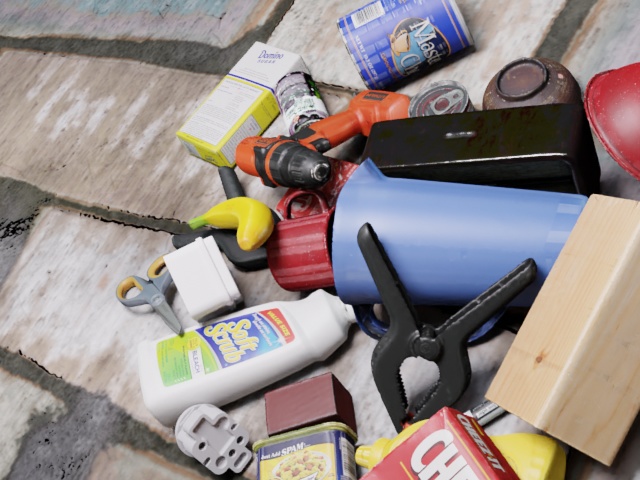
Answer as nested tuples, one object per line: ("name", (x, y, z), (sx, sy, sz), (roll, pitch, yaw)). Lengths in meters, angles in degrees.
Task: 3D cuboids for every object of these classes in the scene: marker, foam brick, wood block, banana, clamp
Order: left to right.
("clamp", (-0.094, -0.023, 1.278), (0.172, 0.039, 0.120), (19, 83, 35))
("banana", (-0.086, -0.018, 1.182), (0.069, 0.037, 0.198), (-40, 18, -14))
("foam brick", (-0.010, 0.175, 1.068), (0.078, 0.053, 0.051), (-21, 48, 16))
("clamp", (0.091, 0.087, 0.996), (0.164, 0.210, 0.036), (19, 21, 6))
("marker", (0.184, 0.145, 1.002), (0.121, 0.020, 0.020), (-32, 46, 4))
("wood block", (0.242, 0.074, 0.921), (0.206, 0.090, 0.091), (-61, 22, -2))

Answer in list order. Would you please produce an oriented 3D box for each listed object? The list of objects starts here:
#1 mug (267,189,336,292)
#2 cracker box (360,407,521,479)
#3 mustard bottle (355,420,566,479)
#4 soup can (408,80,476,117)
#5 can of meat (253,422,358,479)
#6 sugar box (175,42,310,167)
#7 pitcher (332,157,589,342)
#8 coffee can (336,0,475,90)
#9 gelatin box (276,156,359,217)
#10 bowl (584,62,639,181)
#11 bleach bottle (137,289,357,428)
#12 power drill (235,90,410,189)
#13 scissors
("mug", (-0.008, 0.001, 1.167), (0.082, 0.117, 0.093), (-10, 10, 30))
("cracker box", (0.082, 0.269, 0.881), (0.214, 0.072, 0.164), (-44, 56, 12))
("mustard bottle", (0.118, 0.211, 0.962), (0.192, 0.058, 0.096), (5, 64, 33))
("soup can", (0.146, -0.117, 1.171), (0.069, 0.102, 0.068), (-16, 49, 19))
("can of meat", (-0.012, 0.232, 1.023), (0.102, 0.057, 0.084), (-18, 51, 18))
("sugar box", (-0.100, -0.178, 1.404), (0.093, 0.048, 0.176), (26, 68, 41))
("pitcher", (0.139, 0.016, 1.044), (0.243, 0.149, 0.145), (3, 59, 16))
("coffee can", (0.104, -0.255, 1.304), (0.140, 0.102, 0.103), (-25, 47, 11))
("gelatin box", (0.001, -0.056, 1.258), (0.073, 0.030, 0.089), (20, 67, 40))
("bowl", (0.337, -0.119, 1.026), (0.055, 0.162, 0.162), (127, 153, -47))
("bleach bottle", (-0.070, 0.111, 1.149), (0.251, 0.068, 0.102), (-24, 46, 9))
("power drill", (0.014, -0.113, 1.208), (0.187, 0.057, 0.185), (-24, 22, -23))
("scissors", (-0.177, 0.058, 1.246), (0.096, 0.016, 0.202), (-45, 29, -21))
